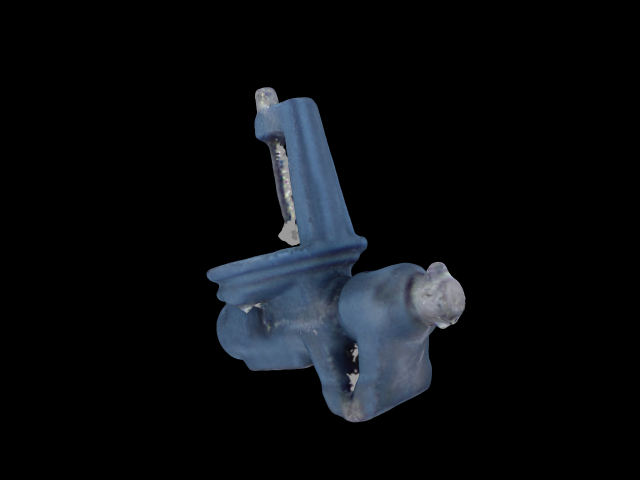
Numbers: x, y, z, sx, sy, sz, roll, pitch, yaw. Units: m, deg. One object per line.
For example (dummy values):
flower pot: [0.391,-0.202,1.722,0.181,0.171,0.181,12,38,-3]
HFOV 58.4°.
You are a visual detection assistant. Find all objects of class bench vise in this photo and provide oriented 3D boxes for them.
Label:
bench vise: [0.009,0.000,0.411,0.206,0.220,0.122,4,9,25]
